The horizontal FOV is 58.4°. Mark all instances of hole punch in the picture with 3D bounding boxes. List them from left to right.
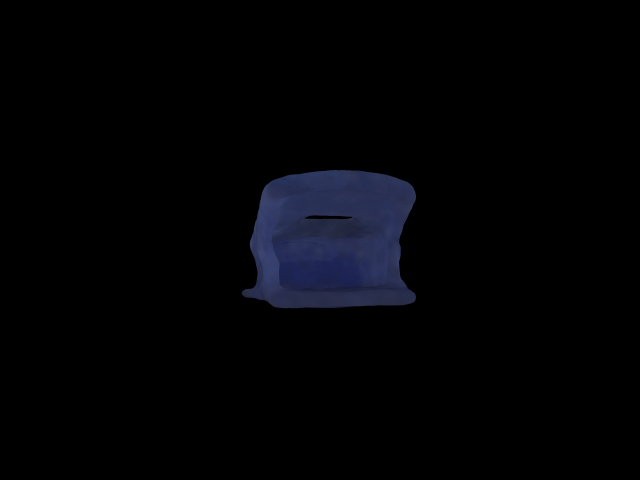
[{"bbox_3d":[0.004,0.001,0.400,0.109,0.091,0.101,0,0,-15],"label":"hole punch"}]
